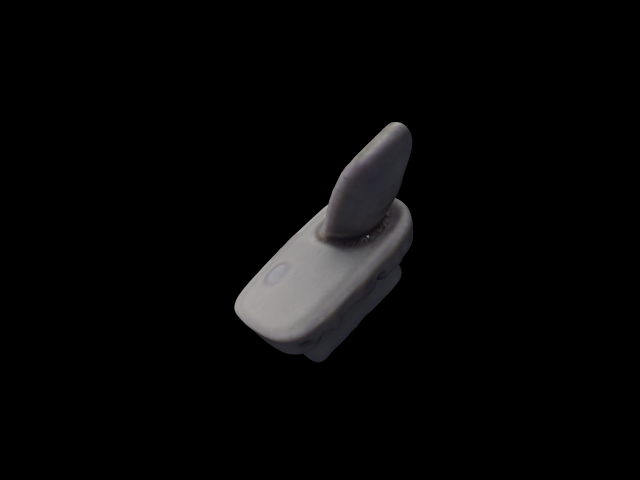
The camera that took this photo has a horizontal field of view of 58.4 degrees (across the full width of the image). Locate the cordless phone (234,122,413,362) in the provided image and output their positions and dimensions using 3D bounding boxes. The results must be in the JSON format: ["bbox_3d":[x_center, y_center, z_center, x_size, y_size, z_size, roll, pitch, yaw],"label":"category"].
[{"bbox_3d":[0.004,0.001,0.400,0.094,0.185,0.148,37,71,15],"label":"cordless phone"}]
